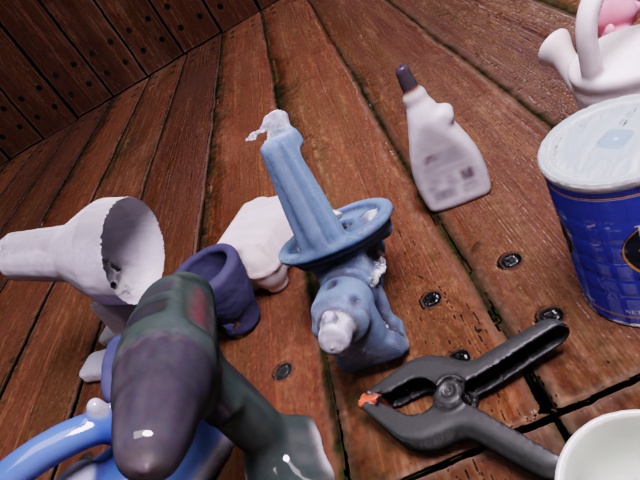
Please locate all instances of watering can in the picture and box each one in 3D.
[{"bbox_3d":[0.272,-0.154,0.518,0.172,0.194,0.101,10,51,48],"label":"watering can"}]

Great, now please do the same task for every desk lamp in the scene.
[{"bbox_3d":[-0.257,0.060,0.676,0.202,0.214,0.118,-17,35,24],"label":"desk lamp"}]

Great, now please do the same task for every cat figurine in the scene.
[{"bbox_3d":[0.339,-0.251,0.667,0.067,0.118,0.128,-9,38,33],"label":"cat figurine"}]

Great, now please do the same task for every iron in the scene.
[{"bbox_3d":[-0.204,0.208,0.492,0.258,0.142,0.118,-41,32,-13],"label":"iron"}]

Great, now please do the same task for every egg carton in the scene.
[{"bbox_3d":[-0.069,0.001,0.728,0.107,0.070,0.150,-9,38,34],"label":"egg carton"}]

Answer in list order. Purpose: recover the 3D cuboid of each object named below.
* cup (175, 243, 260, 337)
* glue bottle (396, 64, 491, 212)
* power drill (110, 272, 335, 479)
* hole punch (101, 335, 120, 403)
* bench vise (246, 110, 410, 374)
[{"bbox_3d":[-0.118,0.075,0.645,0.091,0.095,0.118,5,47,45],"label":"cup"},{"bbox_3d":[0.122,-0.112,0.614,0.078,0.173,0.037,-20,33,20],"label":"glue bottle"},{"bbox_3d":[-0.072,0.126,0.422,0.075,0.209,0.229,-33,31,0],"label":"power drill"},{"bbox_3d":[-0.166,0.135,0.608,0.101,0.091,0.108,-31,31,2],"label":"hole punch"},{"bbox_3d":[0.015,-0.004,0.515,0.121,0.220,0.207,-31,31,2],"label":"bench vise"}]
